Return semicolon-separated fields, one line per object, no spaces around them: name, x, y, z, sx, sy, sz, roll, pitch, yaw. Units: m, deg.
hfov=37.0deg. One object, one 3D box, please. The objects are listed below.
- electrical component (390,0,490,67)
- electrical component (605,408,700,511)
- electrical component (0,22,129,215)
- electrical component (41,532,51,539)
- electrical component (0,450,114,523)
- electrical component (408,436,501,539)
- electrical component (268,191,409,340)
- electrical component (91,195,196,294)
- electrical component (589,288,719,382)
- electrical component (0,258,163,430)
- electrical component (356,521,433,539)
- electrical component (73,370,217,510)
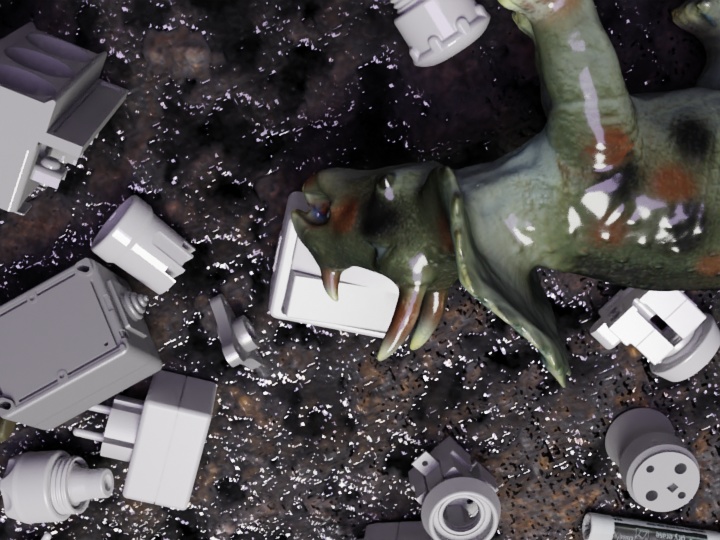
electrical component;0.036;-0.143;0.571;0.048;0.048;0.062;-32;101;8
electrical component;0.180;0.116;0.662;0.045;0.055;0.045;-1;109;-3
electrical component;-0.170;-0.078;0.542;0.079;0.121;0.063;21;109;-10
electrical component;-0.204;0.198;0.675;0.066;0.047;0.076;29;105;-12
electrical component;-0.181;0.130;0.650;0.062;0.043;0.043;-6;110;12
electrical component;0.060;0.141;0.664;0.048;0.055;0.066;-43;106;11
electrical component;0.000;0.000;0.609;0.096;0.061;0.061;11;108;-7
electrical component;-0.122;-0.013;0.610;0.046;0.040;0.040;40;103;-20
electrical component;0.180;0.033;0.639;0.055;0.048;0.066;43;102;-8
electrical component;-0.158;0.041;0.608;0.096;0.061;0.061;-29;70;4
electrical component;0.029;0.215;0.683;0.061;0.061;0.096;-4;109;8
electrical component;-0.132;0.097;0.643;0.077;0.047;0.065;14;108;-8
